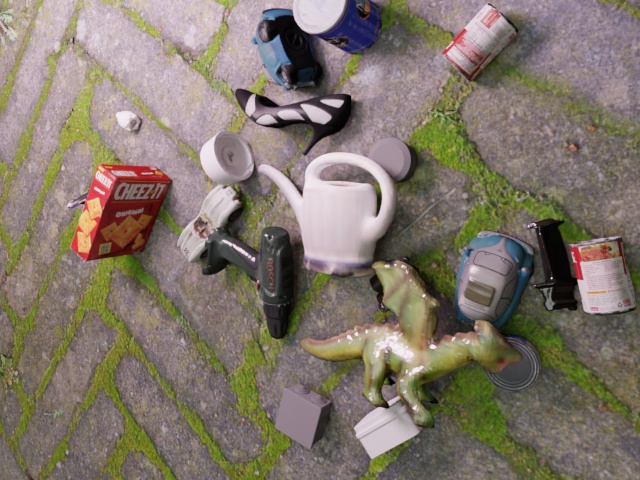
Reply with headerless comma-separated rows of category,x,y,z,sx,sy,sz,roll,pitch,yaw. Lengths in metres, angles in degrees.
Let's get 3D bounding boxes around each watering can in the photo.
watering can,0.003,-0.048,0.956,0.348,0.104,0.223,7,99,46

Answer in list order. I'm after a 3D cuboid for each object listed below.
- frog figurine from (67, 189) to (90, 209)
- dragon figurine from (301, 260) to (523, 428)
frog figurine,-0.532,-0.053,1.287,0.136,0.125,0.157,-19,119,22
dragon figurine,0.121,0.148,0.856,0.412,0.123,0.240,16,105,37
